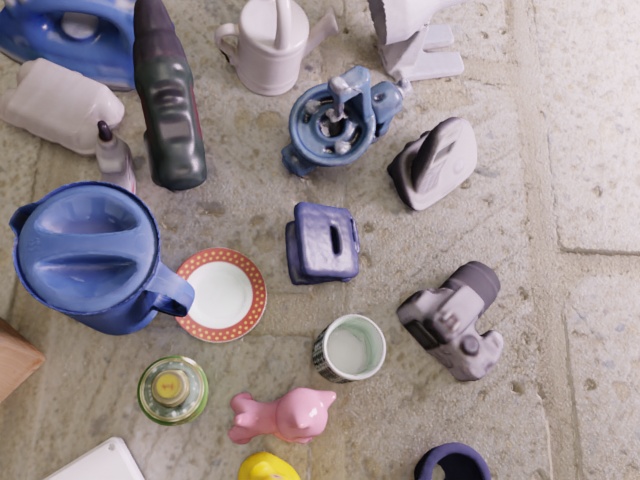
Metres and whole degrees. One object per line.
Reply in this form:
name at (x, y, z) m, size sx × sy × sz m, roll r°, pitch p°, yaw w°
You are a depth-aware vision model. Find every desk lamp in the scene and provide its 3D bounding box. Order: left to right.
desk lamp at (0.151, -0.341, 0.864) m, size 0.203 × 0.213 × 0.118 m, roll -11°, pitch 75°, yaw -15°

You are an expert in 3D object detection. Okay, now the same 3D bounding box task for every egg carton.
egg carton at (-0.353, -0.181, 0.787) m, size 0.150 × 0.069 × 0.107 m, roll 22°, pitch 70°, yaw -4°

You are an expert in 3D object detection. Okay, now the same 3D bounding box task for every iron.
iron at (-0.337, -0.298, 0.789) m, size 0.258 × 0.141 × 0.118 m, roll 3°, pitch 72°, yaw -11°

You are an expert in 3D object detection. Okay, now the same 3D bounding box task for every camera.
camera at (0.204, 0.102, 0.797) m, size 0.137 × 0.100 × 0.143 m, roll -42°, pitch 85°, yaw -20°

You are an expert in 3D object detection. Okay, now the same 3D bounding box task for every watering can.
watering can at (-0.059, -0.303, 0.819) m, size 0.173 × 0.194 × 0.101 m, roll -30°, pitch 81°, yaw -18°

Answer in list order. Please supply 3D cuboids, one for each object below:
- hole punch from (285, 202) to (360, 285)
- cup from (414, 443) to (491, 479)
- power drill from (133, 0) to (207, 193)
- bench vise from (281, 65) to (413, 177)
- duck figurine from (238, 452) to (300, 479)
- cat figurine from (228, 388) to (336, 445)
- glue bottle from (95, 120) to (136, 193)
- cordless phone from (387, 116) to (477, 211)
hole punch at (0.007, 0.003, 0.792) m, size 0.101 × 0.091 × 0.108 m, roll -4°, pitch 74°, yaw -12°
cup at (0.144, 0.306, 0.724) m, size 0.118 × 0.095 × 0.091 m, roll -7°, pitch 74°, yaw -13°
power drill at (-0.195, -0.158, 0.739) m, size 0.076 × 0.208 × 0.229 m, roll -13°, pitch 76°, yaw -15°
bench vise at (0.041, -0.193, 0.792) m, size 0.121 × 0.219 × 0.208 m, roll 38°, pitch 70°, yaw 2°
duck figurine at (-0.055, 0.308, 0.687) m, size 0.078 × 0.086 × 0.104 m, roll -30°, pitch 81°, yaw -18°
cat figurine at (-0.046, 0.216, 0.701) m, size 0.128 × 0.117 × 0.067 m, roll -1°, pitch 73°, yaw -12°
glue bottle at (-0.262, -0.104, 0.727) m, size 0.037 × 0.173 × 0.078 m, roll -6°, pitch 74°, yaw -13°
cordless phone at (0.183, -0.131, 0.820) m, size 0.148 × 0.185 × 0.094 m, roll -37°, pitch 83°, yaw -19°
